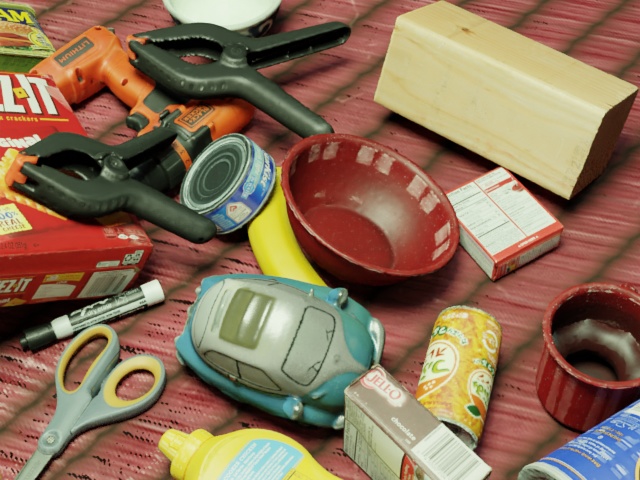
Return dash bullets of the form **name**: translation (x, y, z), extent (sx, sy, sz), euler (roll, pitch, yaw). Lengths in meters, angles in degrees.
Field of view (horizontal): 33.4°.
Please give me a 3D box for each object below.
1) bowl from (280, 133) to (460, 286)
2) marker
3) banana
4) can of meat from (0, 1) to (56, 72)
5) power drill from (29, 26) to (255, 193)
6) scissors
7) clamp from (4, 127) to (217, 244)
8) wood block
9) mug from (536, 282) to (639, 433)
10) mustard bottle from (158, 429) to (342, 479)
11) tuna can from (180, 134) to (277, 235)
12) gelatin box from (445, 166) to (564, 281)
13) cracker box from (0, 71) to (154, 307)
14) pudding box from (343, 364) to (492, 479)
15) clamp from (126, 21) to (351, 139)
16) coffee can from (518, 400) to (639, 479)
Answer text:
- **bowl**: translation (0.034, -0.015, 0.891), extent (0.162, 0.055, 0.162), euler (16, 42, -15)
- **marker**: translation (-0.187, 0.062, 0.874), extent (0.121, 0.020, 0.020), euler (-21, 54, -15)
- **banana**: translation (-0.025, 0.001, 0.910), extent (0.069, 0.037, 0.198), euler (-9, 51, -5)
- **can of meat**: translation (-0.310, -0.185, 1.035), extent (0.101, 0.058, 0.084), euler (-3, 45, -43)
- **power drill**: translation (-0.182, -0.115, 0.995), extent (0.188, 0.057, 0.184), euler (32, 54, 21)
- **scissors**: translation (-0.181, 0.150, 0.804), extent (0.096, 0.016, 0.201), euler (9, 52, 8)
- **clamp**: translation (-0.169, -0.057, 0.859), extent (0.171, 0.039, 0.120), euler (13, 37, -36)
- **wood block**: translation (0.166, -0.131, 0.966), extent (0.206, 0.090, 0.090), euler (31, 36, 23)
- **mug**: translation (0.214, 0.084, 0.810), extent (0.093, 0.081, 0.117), euler (21, 54, 16)
- **mustard bottle**: translation (-0.034, 0.186, 0.745), extent (0.192, 0.058, 0.096), euler (27, 56, 21)
- **tuna can**: translation (-0.081, -0.049, 0.925), extent (0.086, 0.033, 0.086), euler (-27, 44, 29)
- **gelatin box**: translation (0.154, -0.016, 0.927), extent (0.073, 0.030, 0.089), euler (-26, 55, -18)
- **cracker box**: translation (-0.255, -0.048, 0.869), extent (0.163, 0.072, 0.214), euler (-3, 50, -47)
- **pudding box**: translation (0.064, 0.154, 0.751), extent (0.039, 0.090, 0.114), euler (-33, 59, -23)
- **clamp**: translation (-0.072, -0.166, 0.987), extent (0.210, 0.036, 0.164), euler (14, 47, 4)
- **coffee can**: translation (0.222, 0.168, 0.729), extent (0.140, 0.103, 0.103), euler (-26, 55, -19)
